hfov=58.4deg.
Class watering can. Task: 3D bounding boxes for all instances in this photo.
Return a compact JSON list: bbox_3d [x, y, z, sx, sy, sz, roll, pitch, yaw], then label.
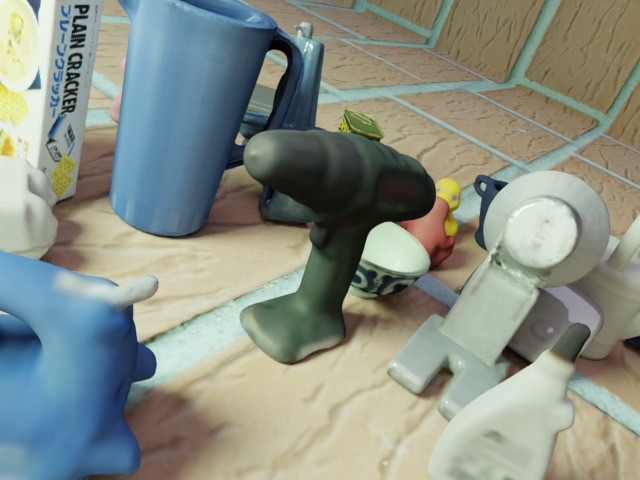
[{"bbox_3d":[0.360,0.045,0.688,0.172,0.194,0.101,28,29,11],"label":"watering can"}]

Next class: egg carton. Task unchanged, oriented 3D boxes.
[{"bbox_3d":[-0.301,-0.026,0.477,0.151,0.069,0.107,4,33,-30],"label":"egg carton"}]

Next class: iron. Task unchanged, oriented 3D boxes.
[{"bbox_3d":[-0.220,0.054,0.321,0.259,0.141,0.118,13,30,-17],"label":"iron"}]

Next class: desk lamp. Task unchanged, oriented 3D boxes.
[{"bbox_3d":[0.184,0.041,0.550,0.117,0.213,0.204,32,30,18],"label":"desk lamp"}]

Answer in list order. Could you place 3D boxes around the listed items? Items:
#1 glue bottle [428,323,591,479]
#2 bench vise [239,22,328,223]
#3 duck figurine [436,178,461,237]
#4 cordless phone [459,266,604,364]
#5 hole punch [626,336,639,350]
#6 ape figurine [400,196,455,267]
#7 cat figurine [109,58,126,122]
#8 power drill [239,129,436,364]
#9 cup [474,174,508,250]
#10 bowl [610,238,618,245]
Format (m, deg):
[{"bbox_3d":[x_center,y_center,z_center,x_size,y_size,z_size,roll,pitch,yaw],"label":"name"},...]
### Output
[{"bbox_3d":[0.147,0.128,0.418,0.078,0.173,0.037,27,29,10],"label":"glue bottle"},{"bbox_3d":[-0.020,-0.144,0.717,0.122,0.220,0.206,-8,41,-43],"label":"bench vise"},{"bbox_3d":[0.176,-0.050,0.836,0.077,0.086,0.105,28,29,11],"label":"duck figurine"},{"bbox_3d":[0.255,0.039,0.634,0.147,0.185,0.094,37,32,26],"label":"cordless phone"},{"bbox_3d":[0.475,0.124,0.742,0.109,0.091,0.100,1,35,-34],"label":"hole punch"},{"bbox_3d":[0.141,-0.015,0.744,0.077,0.092,0.076,35,31,22],"label":"ape figurine"},{"bbox_3d":[-0.220,-0.215,0.805,0.128,0.118,0.067,13,30,-16],"label":"cat figurine"},{"bbox_3d":[0.005,0.002,0.497,0.230,0.208,0.075,-13,44,-47],"label":"power drill"},{"bbox_3d":[0.264,-0.037,0.865,0.092,0.095,0.117,-7,40,-42],"label":"cup"},{"bbox_3d":[0.381,0.036,0.844,0.167,0.075,0.167,17,29,-9],"label":"bowl"}]
